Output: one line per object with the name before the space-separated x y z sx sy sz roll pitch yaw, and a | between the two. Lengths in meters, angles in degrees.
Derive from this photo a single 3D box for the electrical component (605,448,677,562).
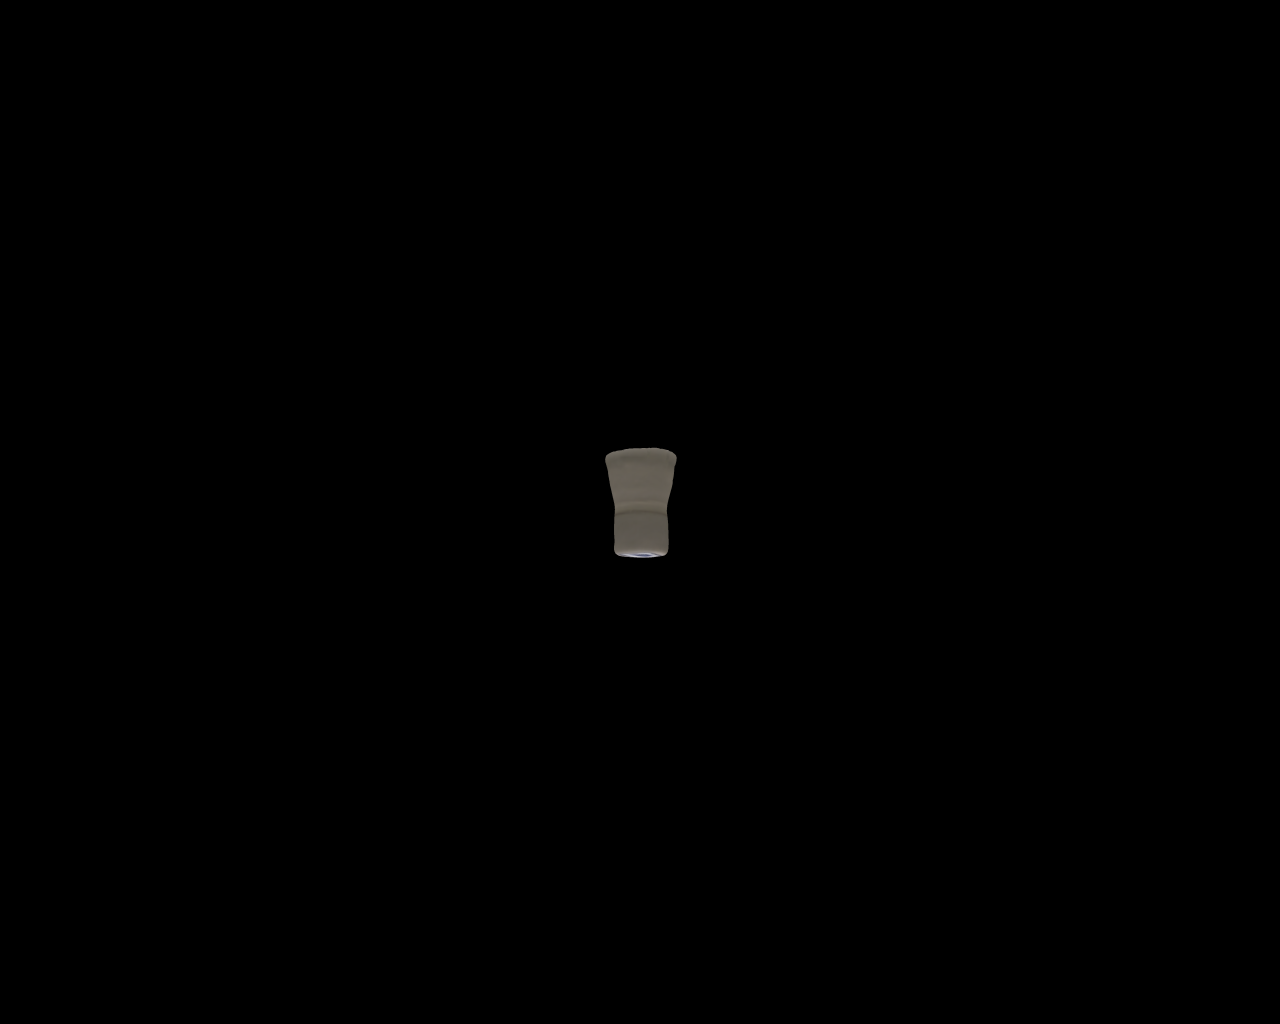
electrical component | 0.001 -0.003 0.650 0.044 0.065 0.044 0 -9 0
